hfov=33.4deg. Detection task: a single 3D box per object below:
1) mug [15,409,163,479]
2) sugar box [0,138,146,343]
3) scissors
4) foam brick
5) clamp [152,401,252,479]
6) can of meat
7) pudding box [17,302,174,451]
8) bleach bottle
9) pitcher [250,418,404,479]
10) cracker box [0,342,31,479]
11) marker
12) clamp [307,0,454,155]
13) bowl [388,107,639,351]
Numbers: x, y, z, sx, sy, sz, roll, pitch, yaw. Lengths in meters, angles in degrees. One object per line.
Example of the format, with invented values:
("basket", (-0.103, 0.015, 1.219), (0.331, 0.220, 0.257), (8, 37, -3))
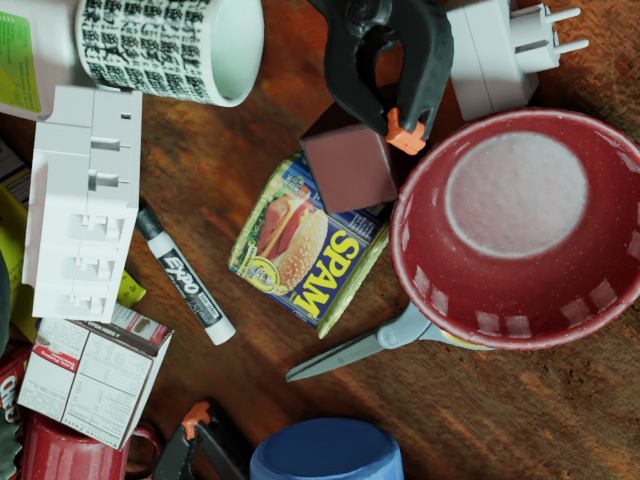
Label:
("mug", (-0.184, 0.172, 0.858), (0.117, 0.093, 0.081), (6, 115, -15))
("sugar box", (-0.225, 0.009, 0.812), (0.176, 0.048, 0.093), (45, 123, -6))
("scissors", (0.051, 0.046, 0.737), (0.202, 0.016, 0.096), (-9, 108, 25))
("foam brick", (0.029, -0.058, 0.660), (0.053, 0.078, 0.051), (-12, 111, 27))
("clamp", (-0.076, 0.226, 0.863), (0.165, 0.036, 0.210), (9, 119, 14))
("can of meat", (-0.005, 0.001, 0.715), (0.084, 0.057, 0.102), (35, 122, 6))
("pudding box", (-0.167, 0.094, 0.786), (0.090, 0.039, 0.114), (25, 129, -1))
("bleach bottle", (-0.264, -0.143, 0.748), (0.251, 0.068, 0.102), (12, 119, 19))
("pitcher", (0.003, 0.260, 0.791), (0.149, 0.145, 0.243), (-13, 108, -21))
("cracker box", (-0.346, 0.161, 0.920), (0.214, 0.072, 0.164), (7, 117, 18))
("marker", (-0.103, 0.024, 0.787), (0.020, 0.020, 0.121), (-28, 101, 30))
("clamp", (0.040, -0.135, 0.602), (0.120, 0.039, 0.171), (-34, 64, 31))
("bowl", (0.121, -0.014, 0.642), (0.162, 0.055, 0.162), (1, 119, 2))
